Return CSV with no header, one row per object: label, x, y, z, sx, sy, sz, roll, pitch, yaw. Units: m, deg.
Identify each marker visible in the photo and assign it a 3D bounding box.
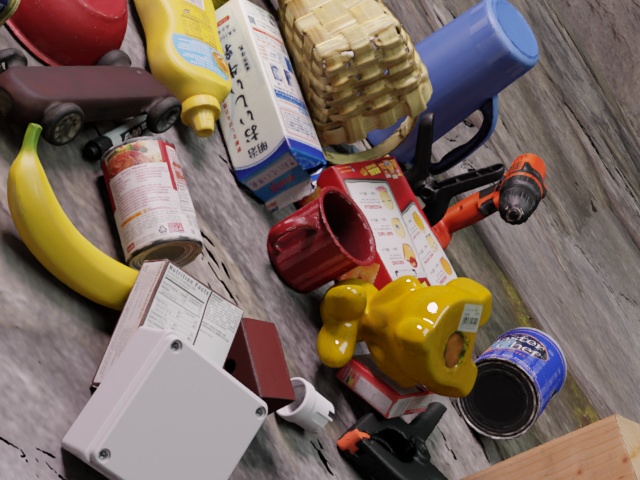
marker,-0.181,-0.097,0.982,0.020,0.020,0.121,56,28,-7

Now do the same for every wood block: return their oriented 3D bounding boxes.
wood block,0.256,0.272,1.138,0.090,0.206,0.090,26,42,-45

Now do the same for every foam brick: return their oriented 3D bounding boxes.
foam brick,-0.064,0.114,0.933,0.051,0.053,0.078,17,48,-52

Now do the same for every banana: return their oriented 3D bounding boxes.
banana,-0.184,0.004,0.835,0.197,0.069,0.037,55,-15,-30

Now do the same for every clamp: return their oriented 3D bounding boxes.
clamp,0.129,-0.075,1.317,0.120,0.172,0.039,46,28,-4
clamp,0.099,0.231,1.096,0.209,0.036,0.165,19,39,-49

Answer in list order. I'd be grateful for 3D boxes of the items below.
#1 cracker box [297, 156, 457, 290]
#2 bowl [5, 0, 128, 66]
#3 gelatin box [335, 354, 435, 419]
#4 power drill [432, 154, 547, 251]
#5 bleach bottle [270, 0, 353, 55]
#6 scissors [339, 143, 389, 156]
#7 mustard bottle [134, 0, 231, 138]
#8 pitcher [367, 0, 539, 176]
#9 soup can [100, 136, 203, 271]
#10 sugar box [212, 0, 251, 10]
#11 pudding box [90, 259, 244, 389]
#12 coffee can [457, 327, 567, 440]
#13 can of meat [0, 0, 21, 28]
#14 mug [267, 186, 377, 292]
cracker box,0.075,0.014,1.239,0.163,0.072,0.214,-17,79,-60
bowl,-0.232,-0.231,0.992,0.162,0.055,0.162,40,33,-33
gelatin box,0.069,0.151,1.110,0.073,0.030,0.089,37,16,28
power drill,0.202,-0.032,1.368,0.057,0.188,0.184,57,26,-8
bleach bottle,-0.035,-0.335,1.411,0.251,0.068,0.102,56,27,-1
scissors,0.049,-0.119,1.385,0.201,0.016,0.096,45,29,-25
mustard bottle,-0.137,-0.189,1.102,0.096,0.058,0.191,20,46,-50
pitcher,0.174,-0.207,1.430,0.149,0.243,0.145,30,43,-34
soup can,-0.145,-0.029,0.922,0.068,0.069,0.102,13,53,-54
sugar box,-0.080,-0.313,1.189,0.093,0.176,0.048,-1,64,-59
pudding box,-0.118,0.084,0.844,0.090,0.039,0.113,37,59,-34
coffee can,0.238,0.174,1.316,0.103,0.103,0.140,61,28,3
can of meat,-0.300,-0.232,0.880,0.083,0.058,0.102,21,45,-46
mug,-0.007,0.001,1.103,0.117,0.082,0.093,14,51,-54
